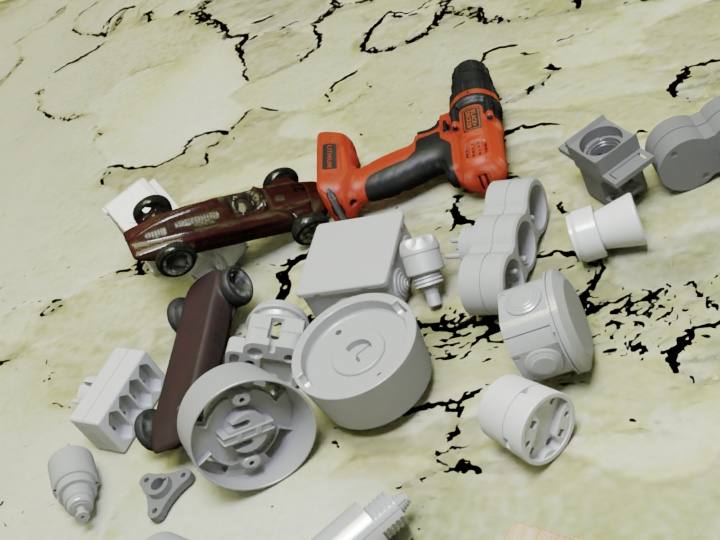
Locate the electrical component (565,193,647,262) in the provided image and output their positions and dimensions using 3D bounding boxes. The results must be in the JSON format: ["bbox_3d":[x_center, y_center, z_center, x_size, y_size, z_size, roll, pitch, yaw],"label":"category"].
[{"bbox_3d":[0.201,-0.034,0.878,0.055,0.045,0.045,-18,41,16],"label":"electrical component"}]

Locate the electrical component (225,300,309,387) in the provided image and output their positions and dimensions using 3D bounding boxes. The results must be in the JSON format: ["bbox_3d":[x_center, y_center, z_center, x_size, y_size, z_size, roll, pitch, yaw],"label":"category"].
[{"bbox_3d":[-0.073,0.063,0.934,0.078,0.058,0.057,8,42,0],"label":"electrical component"}]

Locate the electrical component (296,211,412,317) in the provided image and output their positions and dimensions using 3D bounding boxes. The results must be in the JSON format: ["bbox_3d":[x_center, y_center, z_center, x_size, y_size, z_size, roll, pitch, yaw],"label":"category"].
[{"bbox_3d":[0.000,0.000,0.966,0.100,0.048,0.099,-8,44,25],"label":"electrical component"}]

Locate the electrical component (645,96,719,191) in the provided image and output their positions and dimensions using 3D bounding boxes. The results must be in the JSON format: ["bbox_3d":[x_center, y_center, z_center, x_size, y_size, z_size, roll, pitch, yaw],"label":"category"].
[{"bbox_3d":[0.311,-0.104,0.878,0.138,0.052,0.073,-23,40,9],"label":"electrical component"}]

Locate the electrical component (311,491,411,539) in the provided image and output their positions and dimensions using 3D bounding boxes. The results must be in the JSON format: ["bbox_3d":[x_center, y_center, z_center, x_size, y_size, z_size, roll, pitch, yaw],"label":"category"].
[{"bbox_3d":[0.003,0.188,0.768,0.081,0.043,0.043,-39,40,-10],"label":"electrical component"}]

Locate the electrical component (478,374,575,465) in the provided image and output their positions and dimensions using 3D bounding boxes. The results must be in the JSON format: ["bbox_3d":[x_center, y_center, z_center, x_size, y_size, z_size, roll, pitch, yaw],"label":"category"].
[{"bbox_3d":[0.119,0.106,0.775,0.055,0.055,0.047,-45,38,-17],"label":"electrical component"}]

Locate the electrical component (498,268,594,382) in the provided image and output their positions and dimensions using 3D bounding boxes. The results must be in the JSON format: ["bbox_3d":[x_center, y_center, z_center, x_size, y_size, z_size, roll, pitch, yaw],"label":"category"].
[{"bbox_3d":[0.140,0.043,0.808,0.051,0.080,0.080,-20,40,21],"label":"electrical component"}]

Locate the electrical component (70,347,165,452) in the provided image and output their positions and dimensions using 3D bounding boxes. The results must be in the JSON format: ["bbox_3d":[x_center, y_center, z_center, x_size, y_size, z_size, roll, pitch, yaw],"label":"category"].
[{"bbox_3d":[-0.234,0.117,0.990,0.076,0.047,0.083,3,50,34],"label":"electrical component"}]

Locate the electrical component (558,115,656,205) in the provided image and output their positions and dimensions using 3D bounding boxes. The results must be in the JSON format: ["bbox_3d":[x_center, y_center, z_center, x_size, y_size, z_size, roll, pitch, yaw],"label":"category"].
[{"bbox_3d":[0.212,-0.089,0.916,0.042,0.063,0.081,-35,39,-6],"label":"electrical component"}]

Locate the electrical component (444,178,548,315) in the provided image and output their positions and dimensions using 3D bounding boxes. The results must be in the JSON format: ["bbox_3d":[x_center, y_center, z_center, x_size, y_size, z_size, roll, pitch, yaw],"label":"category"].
[{"bbox_3d":[0.108,-0.020,0.917,0.074,0.052,0.138,-3,47,31],"label":"electrical component"}]

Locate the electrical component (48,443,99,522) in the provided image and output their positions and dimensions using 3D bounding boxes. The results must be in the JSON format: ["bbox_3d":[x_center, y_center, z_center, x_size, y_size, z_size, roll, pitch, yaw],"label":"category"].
[{"bbox_3d":[-0.246,0.186,0.929,0.040,0.040,0.078,-32,39,-2],"label":"electrical component"}]

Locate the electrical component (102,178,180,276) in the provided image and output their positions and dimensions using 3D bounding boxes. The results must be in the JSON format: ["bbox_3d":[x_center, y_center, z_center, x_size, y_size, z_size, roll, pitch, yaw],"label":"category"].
[{"bbox_3d":[-0.214,-0.044,1.118,0.061,0.096,0.061,-39,69,-10],"label":"electrical component"}]

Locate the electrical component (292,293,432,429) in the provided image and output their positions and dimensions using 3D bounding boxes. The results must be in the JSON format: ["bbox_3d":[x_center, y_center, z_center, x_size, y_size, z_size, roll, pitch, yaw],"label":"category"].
[{"bbox_3d":[0.006,0.078,0.869,0.108,0.060,0.108,-18,41,16],"label":"electrical component"}]

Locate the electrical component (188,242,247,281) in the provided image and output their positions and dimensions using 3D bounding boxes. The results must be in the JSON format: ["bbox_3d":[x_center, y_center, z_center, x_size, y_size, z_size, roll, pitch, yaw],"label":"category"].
[{"bbox_3d":[-0.146,-0.015,1.078,0.043,0.043,0.062,16,59,42],"label":"electrical component"}]

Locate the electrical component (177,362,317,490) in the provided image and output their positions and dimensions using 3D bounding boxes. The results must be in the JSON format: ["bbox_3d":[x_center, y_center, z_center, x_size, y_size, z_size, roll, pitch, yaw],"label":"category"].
[{"bbox_3d":[-0.093,0.124,0.857,0.099,0.099,0.064,-42,34,-13],"label":"electrical component"}]

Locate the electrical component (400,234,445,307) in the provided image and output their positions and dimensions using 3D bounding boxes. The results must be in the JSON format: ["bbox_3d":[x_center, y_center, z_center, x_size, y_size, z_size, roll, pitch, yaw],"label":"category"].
[{"bbox_3d":[0.057,0.001,0.925,0.035,0.061,0.035,-16,0,0],"label":"electrical component"}]

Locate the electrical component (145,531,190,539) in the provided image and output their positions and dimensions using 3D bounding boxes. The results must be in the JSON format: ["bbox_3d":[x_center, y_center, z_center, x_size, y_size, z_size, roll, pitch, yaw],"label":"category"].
[{"bbox_3d":[-0.139,0.227,0.809,0.047,0.055,0.055,12,55,44],"label":"electrical component"}]
